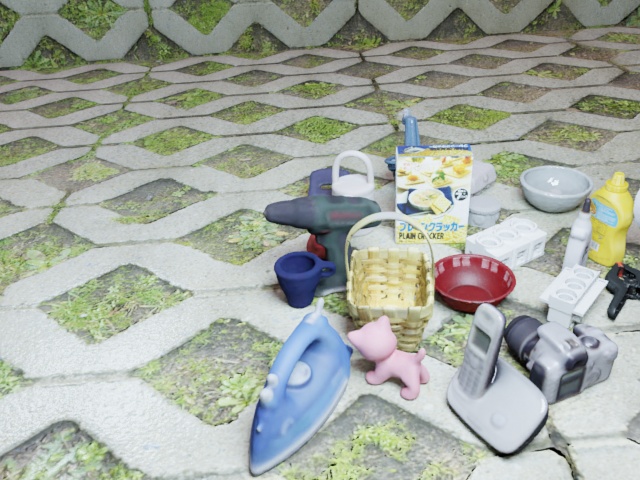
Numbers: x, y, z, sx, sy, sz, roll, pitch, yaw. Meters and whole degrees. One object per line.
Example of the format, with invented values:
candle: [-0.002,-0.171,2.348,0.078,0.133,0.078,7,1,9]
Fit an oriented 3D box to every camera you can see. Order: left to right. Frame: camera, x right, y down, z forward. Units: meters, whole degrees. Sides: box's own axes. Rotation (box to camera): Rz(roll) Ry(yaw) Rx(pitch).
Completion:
camera: [0.375,0.169,0.919,0.143,0.101,0.136,-15,34,-18]

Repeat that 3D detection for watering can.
watering can: [0.078,-0.109,1.307,0.101,0.194,0.172,-8,32,-7]

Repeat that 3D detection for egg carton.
egg carton: [0.380,-0.156,1.470,0.107,0.069,0.151,24,41,37]

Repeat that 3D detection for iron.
iron: [-0.041,0.208,0.860,0.118,0.141,0.259,11,35,22]

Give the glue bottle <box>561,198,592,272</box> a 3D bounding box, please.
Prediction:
glue bottle: [0.505,-0.003,1.114,0.037,0.173,0.078,17,38,30]

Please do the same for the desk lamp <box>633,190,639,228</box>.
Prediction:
desk lamp: [0.681,-0.001,1.055,0.118,0.214,0.202,-14,33,-16]

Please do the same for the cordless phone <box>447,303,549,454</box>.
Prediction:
cordless phone: [0.256,0.193,0.812,0.094,0.185,0.147,-21,36,-25]

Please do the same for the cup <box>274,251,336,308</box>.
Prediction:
cup: [-0.026,0.081,1.106,0.117,0.095,0.091,-4,32,0]

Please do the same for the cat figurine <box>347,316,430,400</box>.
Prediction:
cat figurine: [0.111,0.178,0.915,0.127,0.118,0.067,14,36,26]

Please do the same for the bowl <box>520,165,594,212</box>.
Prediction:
bowl: [0.563,-0.114,1.379,0.167,0.075,0.167,-2,32,2]

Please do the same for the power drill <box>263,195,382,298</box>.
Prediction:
power drill: [0.010,0.004,1.119,0.230,0.209,0.075,-13,33,-15]

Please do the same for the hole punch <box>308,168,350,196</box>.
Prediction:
hole punch: [0.026,-0.120,1.427,0.108,0.091,0.101,-1,32,5]

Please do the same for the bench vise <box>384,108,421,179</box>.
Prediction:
bench vise: [0.240,-0.204,1.418,0.122,0.220,0.206,-18,35,-21]

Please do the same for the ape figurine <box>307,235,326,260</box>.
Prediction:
ape figurine: [0.007,-0.005,1.243,0.076,0.092,0.078,11,35,22]

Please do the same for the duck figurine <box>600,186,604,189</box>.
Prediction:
duck figurine: [0.649,-0.084,1.312,0.105,0.086,0.077,-11,33,-12]
